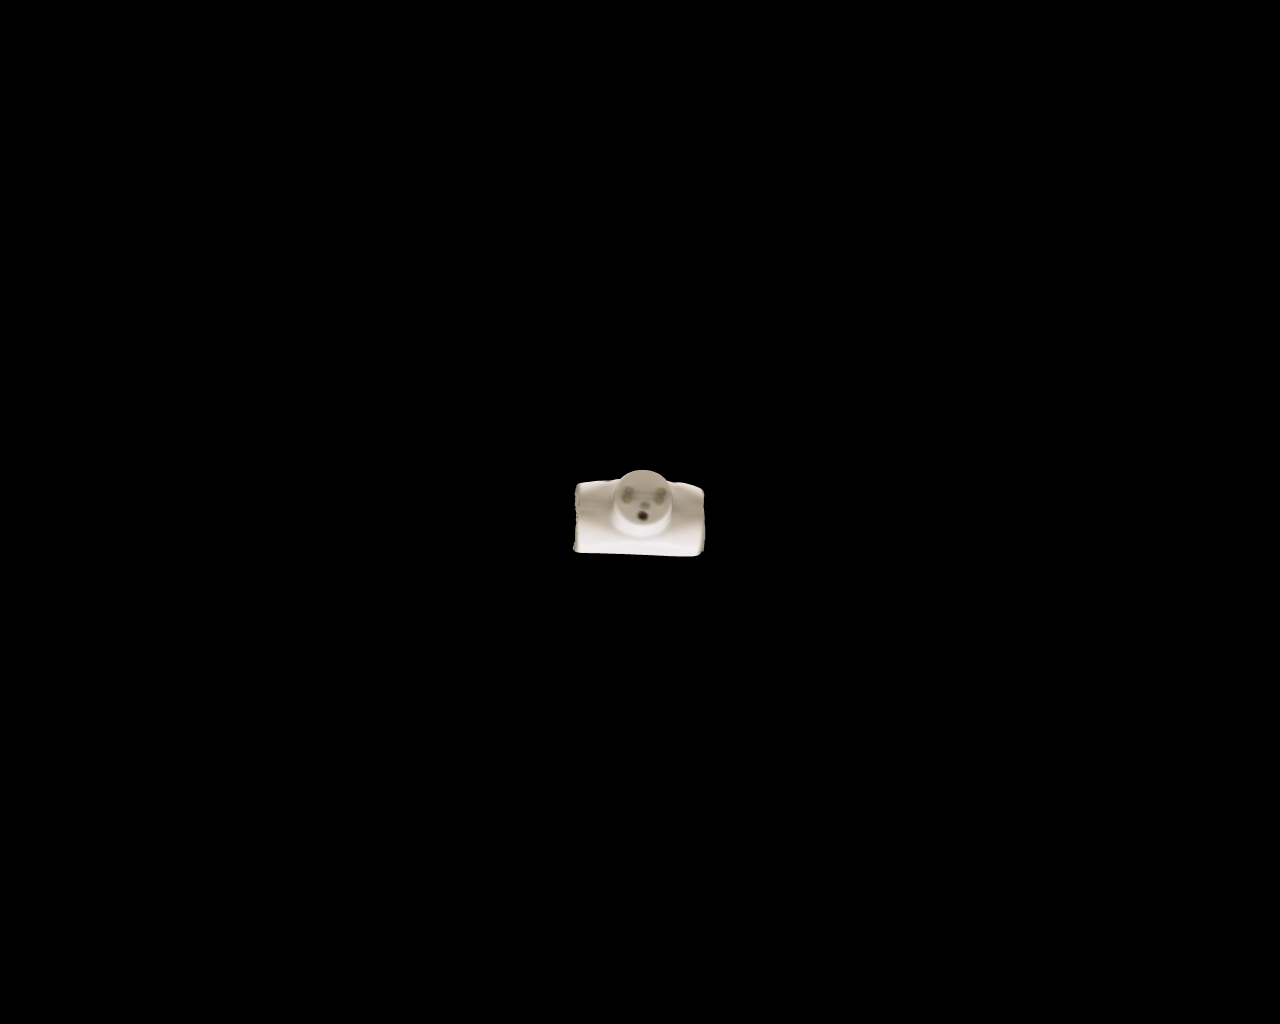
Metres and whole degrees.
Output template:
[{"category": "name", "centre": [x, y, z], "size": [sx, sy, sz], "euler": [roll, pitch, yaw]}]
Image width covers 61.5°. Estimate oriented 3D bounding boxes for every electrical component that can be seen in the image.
[{"category": "electrical component", "centre": [0.001, -0.003, 0.650], "size": [0.077, 0.044, 0.079], "euler": [2, -23, -5]}]
